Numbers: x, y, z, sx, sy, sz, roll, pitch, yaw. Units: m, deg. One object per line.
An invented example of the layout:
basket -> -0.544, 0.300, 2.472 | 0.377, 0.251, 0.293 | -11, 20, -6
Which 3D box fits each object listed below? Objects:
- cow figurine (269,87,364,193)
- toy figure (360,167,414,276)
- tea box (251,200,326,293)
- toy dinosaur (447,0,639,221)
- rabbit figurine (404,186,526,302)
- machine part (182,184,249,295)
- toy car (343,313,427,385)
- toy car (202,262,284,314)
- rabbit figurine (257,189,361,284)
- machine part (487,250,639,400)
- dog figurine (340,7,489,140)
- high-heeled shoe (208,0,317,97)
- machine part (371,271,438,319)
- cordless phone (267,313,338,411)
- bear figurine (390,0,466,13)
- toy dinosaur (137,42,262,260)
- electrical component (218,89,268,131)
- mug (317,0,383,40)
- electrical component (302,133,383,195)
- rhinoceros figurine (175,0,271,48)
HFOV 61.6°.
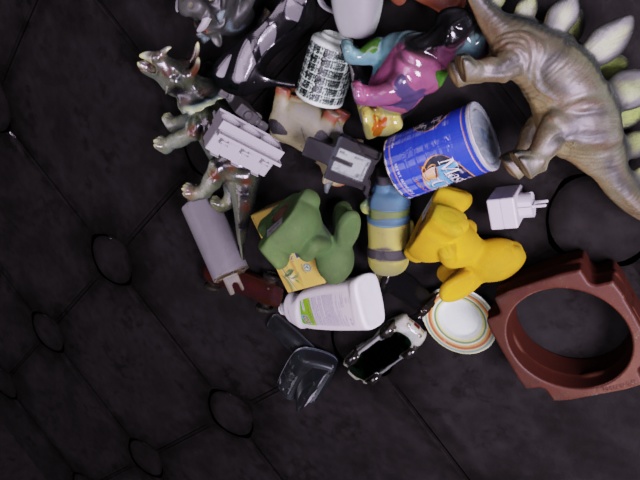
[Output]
cow figurine -> -0.001, -0.165, 0.903 | 0.195, 0.085, 0.127 | 31, 121, 13
toy figure -> 0.112, -0.026, 0.897 | 0.082, 0.089, 0.179 | 15, 122, 32
tea box -> -0.046, 0.005, 1.021 | 0.098, 0.068, 0.169 | -20, 100, 36
toy dinosaur -> 0.315, -0.159, 0.668 | 0.198, 0.105, 0.471 | -36, 107, 12
rabbit figurine -> 0.228, 0.020, 0.838 | 0.173, 0.122, 0.162 | 20, 116, -1
machine part -> -0.212, -0.004, 1.088 | 0.079, 0.079, 0.243 | -33, 77, 37
toy car -> 0.120, 0.212, 1.029 | 0.073, 0.056, 0.201 | 42, 129, 0
toy car -> -0.163, 0.088, 1.140 | 0.202, 0.053, 0.089 | 17, 100, 22
rabbit figurine -> -0.002, -0.003, 0.924 | 0.170, 0.121, 0.159 | 41, 98, -23
machine part -> 0.378, 0.130, 0.815 | 0.201, 0.087, 0.201 | -28, 97, 35
dog figurine -> 0.150, -0.239, 0.765 | 0.219, 0.191, 0.108 | -12, 66, 11
high-heeled shoe -> -0.088, -0.345, 0.837 | 0.145, 0.086, 0.248 | 14, 104, 5
machine part -> 0.143, 0.085, 0.956 | 0.139, 0.039, 0.084 | 32, 118, 34
cordless phone -> -0.063, 0.258, 1.158 | 0.184, 0.089, 0.146 | 41, 128, 22
bear figurine -> 0.116, -0.350, 0.674 | 0.132, 0.196, 0.120 | 28, 121, 16
toy dinosaur -> -0.179, -0.168, 0.993 | 0.192, 0.131, 0.404 | -25, 108, 25
electrical component -> -0.129, -0.219, 0.901 | 0.021, 0.094, 0.063 | -48, 40, 11
mug -> 0.043, -0.354, 0.789 | 0.110, 0.081, 0.107 | 10, 125, 21
electrical component -> 0.033, -0.125, 0.837 | 0.119, 0.048, 0.074 | 19, 107, 1
rhinoceros figurine -> -0.152, -0.356, 0.842 | 0.073, 0.190, 0.112 | 46, 109, 8
